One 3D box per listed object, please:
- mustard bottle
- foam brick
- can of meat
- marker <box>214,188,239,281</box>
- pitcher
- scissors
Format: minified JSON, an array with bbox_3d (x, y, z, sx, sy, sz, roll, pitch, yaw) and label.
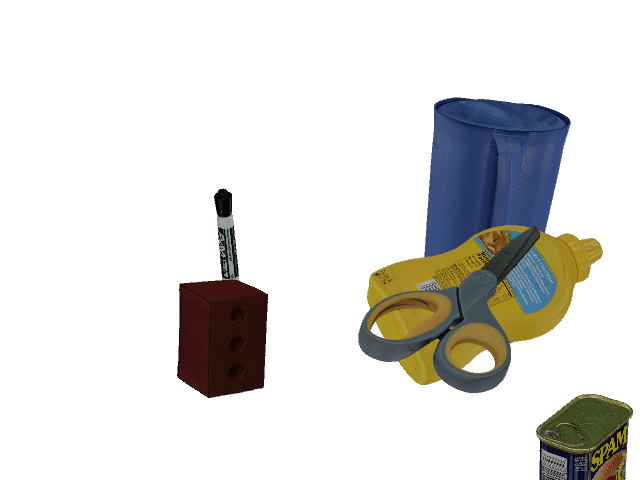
[{"bbox_3d":[0.140,0.038,0.846,0.191,0.096,0.058,-21,-34,-16],"label":"mustard bottle"},{"bbox_3d":[-0.076,0.074,0.826,0.052,0.078,0.051,-6,14,-34],"label":"foam brick"},{"bbox_3d":[0.242,0.202,0.980,0.058,0.084,0.101,14,26,39],"label":"can of meat"},{"bbox_3d":[-0.100,-0.001,1.138,0.020,0.121,0.020,-2,32,1],"label":"marker"},{"bbox_3d":[0.167,-0.015,1.074,0.148,0.243,0.145,-14,28,-42],"label":"pitcher"},{"bbox_3d":[0.109,0.040,0.661,0.201,0.016,0.096,-20,43,-39],"label":"scissors"}]
